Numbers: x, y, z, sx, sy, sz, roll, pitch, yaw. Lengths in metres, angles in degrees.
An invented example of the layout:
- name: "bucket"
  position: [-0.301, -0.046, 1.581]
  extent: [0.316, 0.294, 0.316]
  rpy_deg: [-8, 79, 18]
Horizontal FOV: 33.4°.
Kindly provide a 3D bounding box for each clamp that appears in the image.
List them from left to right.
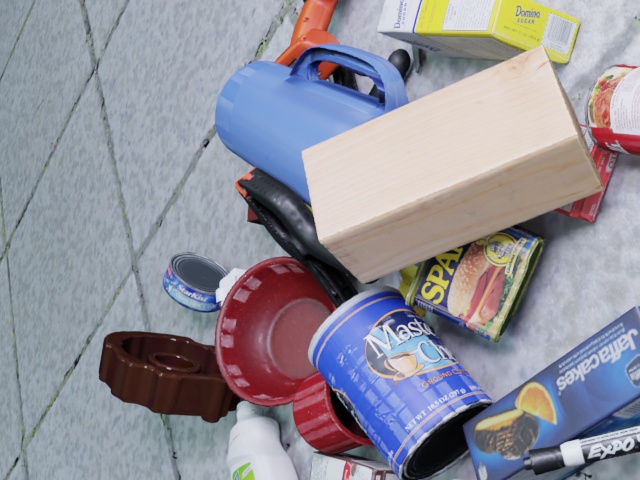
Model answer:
- name: "clamp"
  position: [-0.007, 0.001, 1.029]
  extent: [0.210, 0.036, 0.164]
  rpy_deg: [48, 162, 15]
- name: "clamp"
  position: [0.038, -0.126, 1.150]
  extent: [0.120, 0.039, 0.171]
  rpy_deg: [26, 102, 59]

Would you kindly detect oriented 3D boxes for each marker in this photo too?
- name: "marker"
  position: [0.203, 0.145, 0.750]
  extent: [0.121, 0.020, 0.020]
  rpy_deg: [-16, 59, 13]

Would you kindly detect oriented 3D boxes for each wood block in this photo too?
- name: "wood block"
  position: [0.101, -0.054, 0.834]
  extent: [0.206, 0.090, 0.091]
  rpy_deg: [-23, 56, 17]

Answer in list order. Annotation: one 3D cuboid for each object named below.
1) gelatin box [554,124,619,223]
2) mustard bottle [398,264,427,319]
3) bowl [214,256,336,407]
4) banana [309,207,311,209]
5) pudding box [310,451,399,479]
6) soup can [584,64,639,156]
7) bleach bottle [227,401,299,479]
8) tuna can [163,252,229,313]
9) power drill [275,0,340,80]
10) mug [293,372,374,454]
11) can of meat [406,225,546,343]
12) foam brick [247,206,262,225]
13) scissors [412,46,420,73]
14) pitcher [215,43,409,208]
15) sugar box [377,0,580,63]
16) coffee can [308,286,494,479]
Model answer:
- name: "gelatin box"
  position: [0.200, -0.061, 0.879]
  extent: [0.089, 0.030, 0.073]
  rpy_deg: [29, 104, 56]
- name: "mustard bottle"
  position: [0.115, -0.015, 0.969]
  extent: [0.096, 0.058, 0.192]
  rpy_deg: [29, 107, 38]
- name: "bowl"
  position: [-0.034, 0.101, 1.143]
  extent: [0.162, 0.055, 0.162]
  rpy_deg: [-11, 71, 32]
- name: "banana"
  position: [0.001, -0.030, 1.159]
  extent: [0.069, 0.037, 0.198]
  rpy_deg: [72, -176, -62]
- name: "pudding box"
  position: [0.030, 0.257, 1.034]
  extent: [0.114, 0.039, 0.090]
  rpy_deg: [-3, 79, 59]
- name: "soup can"
  position: [0.252, -0.092, 0.772]
  extent: [0.102, 0.068, 0.068]
  rpy_deg: [17, 94, 58]
- name: "bleach bottle"
  position: [-0.054, 0.279, 1.138]
  extent: [0.103, 0.068, 0.251]
  rpy_deg: [-51, 39, 37]
- name: "tuna can"
  position: [-0.155, 0.054, 1.351]
  extent: [0.034, 0.086, 0.086]
  rpy_deg: [-62, 35, 26]
- name: "power drill"
  position: [0.012, -0.265, 1.176]
  extent: [0.185, 0.057, 0.187]
  rpy_deg: [-37, 32, 60]
- name: "mug"
  position: [0.031, 0.151, 1.034]
  extent: [0.082, 0.093, 0.117]
  rpy_deg: [-36, 20, 54]
- name: "can of meat"
  position: [0.132, 0.026, 0.900]
  extent: [0.084, 0.057, 0.102]
  rpy_deg: [25, 105, 17]
- name: "foam brick"
  position: [-0.043, -0.046, 1.238]
  extent: [0.078, 0.052, 0.051]
  rpy_deg: [-10, 72, 56]
- name: "scissors"
  position: [0.105, -0.277, 1.116]
  extent: [0.096, 0.016, 0.202]
  rpy_deg: [-48, 43, 40]
- name: "pitcher"
  position: [0.002, -0.108, 1.064]
  extent: [0.243, 0.144, 0.149]
  rpy_deg: [32, 85, 44]
- name: "sugar box"
  position: [0.138, -0.193, 0.963]
  extent: [0.176, 0.093, 0.048]
  rpy_deg: [24, 99, 57]
- name: "coffee can"
  position: [0.070, 0.124, 0.920]
  extent: [0.140, 0.102, 0.103]
  rpy_deg: [50, 123, 31]
